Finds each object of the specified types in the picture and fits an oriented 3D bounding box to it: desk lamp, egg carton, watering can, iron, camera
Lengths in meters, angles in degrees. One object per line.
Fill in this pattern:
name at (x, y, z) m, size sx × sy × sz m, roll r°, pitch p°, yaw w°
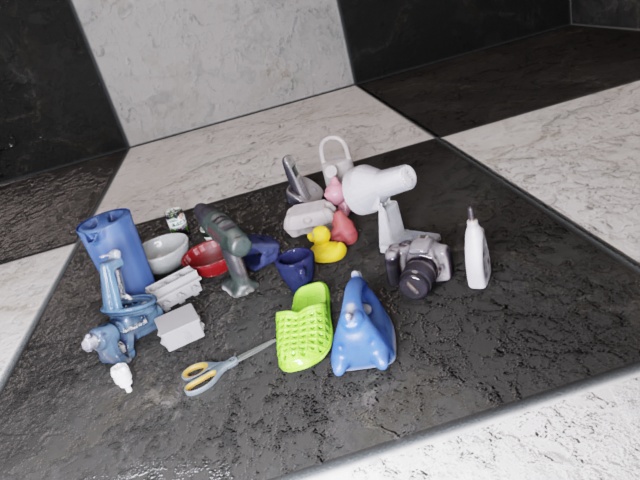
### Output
desk lamp at (0.169, -0.081, 1.376) m, size 0.202 × 0.214 × 0.118 m, roll 7°, pitch 33°, yaw 39°
egg carton at (-0.027, -0.060, 1.612) m, size 0.150 × 0.069 × 0.107 m, roll -10°, pitch 25°, yaw 10°
watering can at (0.055, -0.227, 1.763) m, size 0.101 × 0.194 × 0.172 m, roll -16°, pitch 25°, yaw -3°
iron at (0.072, 0.133, 1.070) m, size 0.118 × 0.142 × 0.258 m, roll -10°, pitch 25°, yaw 10°
camera at (0.197, 0.057, 1.208) m, size 0.142 × 0.101 × 0.137 m, roll -1°, pitch 28°, yaw 27°

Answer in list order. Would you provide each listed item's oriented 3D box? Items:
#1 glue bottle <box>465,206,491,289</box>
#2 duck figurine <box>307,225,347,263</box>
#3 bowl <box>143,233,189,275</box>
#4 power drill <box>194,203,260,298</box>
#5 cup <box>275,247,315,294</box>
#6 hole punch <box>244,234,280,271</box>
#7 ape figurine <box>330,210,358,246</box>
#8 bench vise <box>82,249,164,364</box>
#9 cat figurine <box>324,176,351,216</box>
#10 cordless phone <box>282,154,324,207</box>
glue bottle at (0.314, 0.009, 1.156) m, size 0.037 × 0.173 × 0.078 m, roll 0°, pitch 29°, yaw 29°
duck figurine at (0.013, 0.005, 1.434) m, size 0.104 × 0.086 × 0.078 m, roll 3°, pitch 31°, yaw 34°
bowl at (-0.439, 0.049, 1.605) m, size 0.167 × 0.075 × 0.167 m, roll -12°, pitch 25°, yaw 6°
power drill at (-0.224, 0.025, 1.379) m, size 0.076 × 0.209 × 0.228 m, roll -28°, pitch 28°, yaw -26°
cup at (-0.044, 0.081, 1.297) m, size 0.092 × 0.095 × 0.117 m, roll -19°, pitch 25°, yaw -9°
hole punch at (-0.162, 0.015, 1.504) m, size 0.101 × 0.091 × 0.108 m, roll -26°, pitch 27°, yaw -23°
ape figurine at (0.058, -0.035, 1.486) m, size 0.078 × 0.092 × 0.076 m, roll -24°, pitch 27°, yaw -19°
bench vise at (-0.430, 0.144, 1.232) m, size 0.121 × 0.220 × 0.207 m, roll -10°, pitch 25°, yaw 10°
cat figurine at (0.069, -0.131, 1.648) m, size 0.128 × 0.118 × 0.067 m, roll -21°, pitch 26°, yaw -14°
cordless phone at (-0.060, -0.186, 1.754) m, size 0.094 × 0.185 × 0.147 m, roll -7°, pitch 26°, yaw 17°
